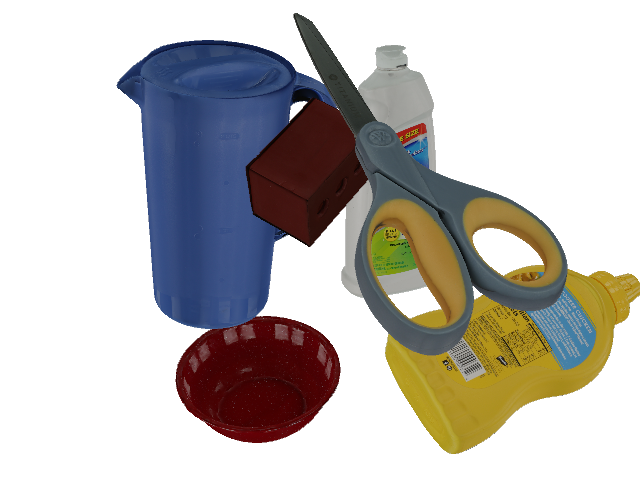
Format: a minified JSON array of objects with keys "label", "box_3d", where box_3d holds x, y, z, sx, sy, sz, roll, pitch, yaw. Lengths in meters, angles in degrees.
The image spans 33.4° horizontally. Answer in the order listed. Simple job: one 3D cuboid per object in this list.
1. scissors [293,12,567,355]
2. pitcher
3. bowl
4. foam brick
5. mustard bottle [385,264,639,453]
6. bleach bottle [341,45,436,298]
[{"label":"scissors","box_3d":[0.045,-0.036,0.469,0.096,0.202,0.016,0,-41,-11]},{"label":"pitcher","box_3d":[-0.084,-0.046,0.950,0.149,0.243,0.144,27,37,33]},{"label":"bowl","box_3d":[-0.059,0.147,1.054,0.162,0.055,0.162,-2,37,2]},{"label":"foam brick","box_3d":[-0.006,-0.046,0.721,0.051,0.078,0.053,28,-30,22]},{"label":"mustard bottle","box_3d":[0.149,0.069,0.764,0.191,0.096,0.058,-24,-29,-16]},{"label":"bleach bottle","box_3d":[0.068,-0.071,1.091,0.102,0.251,0.068,-10,22,-16]}]
